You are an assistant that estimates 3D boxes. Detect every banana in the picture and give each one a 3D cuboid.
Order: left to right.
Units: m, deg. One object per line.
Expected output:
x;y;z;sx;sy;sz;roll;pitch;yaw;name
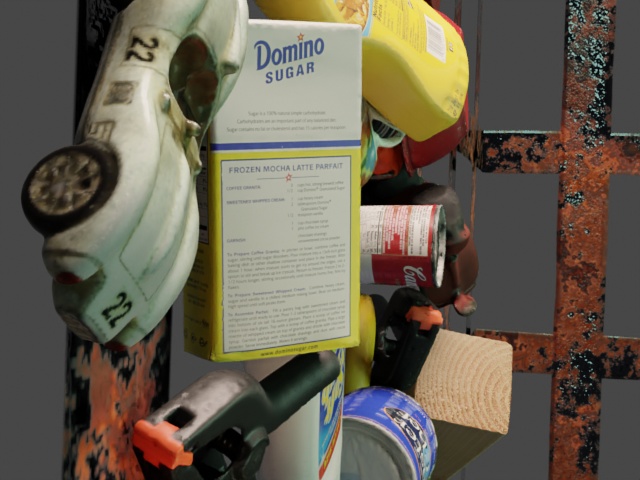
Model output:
0.029;0.125;0.960;0.069;0.037;0.197;69;26;-59;banana

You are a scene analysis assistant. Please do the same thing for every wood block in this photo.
0.111;0.170;1.055;0.206;0.090;0.090;113;-13;-62;wood block

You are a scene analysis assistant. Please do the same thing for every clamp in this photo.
-0.049;0.117;0.572;0.171;0.039;0.120;4;103;-62;clamp
0.067;0.093;0.991;0.210;0.036;0.164;116;-18;-58;clamp

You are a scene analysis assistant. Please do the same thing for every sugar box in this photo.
-0.026;-0.027;0.570;0.048;0.093;0.176;9;-79;58;sugar box

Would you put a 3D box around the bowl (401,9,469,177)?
0.100;-0.137;0.934;0.162;0.055;0.162;-3;90;-80;bowl

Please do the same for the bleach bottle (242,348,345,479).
-0.014;0.097;0.713;0.102;0.068;0.251;-61;153;-57;bleach bottle

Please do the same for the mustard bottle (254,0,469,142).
0.013;-0.144;0.655;0.191;0.058;0.096;32;45;-37;mustard bottle

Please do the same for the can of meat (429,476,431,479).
0.059;0.239;1.006;0.102;0.084;0.057;62;33;-67;can of meat

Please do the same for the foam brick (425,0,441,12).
0.071;-0.228;0.997;0.051;0.078;0.053;74;22;-58;foam brick

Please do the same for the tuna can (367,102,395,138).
0.017;-0.103;0.758;0.086;0.086;0.033;76;22;-50;tuna can

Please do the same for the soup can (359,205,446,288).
0.049;0.003;0.879;0.068;0.102;0.068;2;90;-77;soup can

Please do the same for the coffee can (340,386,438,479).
0.035;0.177;0.843;0.140;0.103;0.103;-9;101;-77;coffee can

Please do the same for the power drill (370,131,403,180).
0.034;-0.151;0.898;0.187;0.057;0.184;65;30;-60;power drill
